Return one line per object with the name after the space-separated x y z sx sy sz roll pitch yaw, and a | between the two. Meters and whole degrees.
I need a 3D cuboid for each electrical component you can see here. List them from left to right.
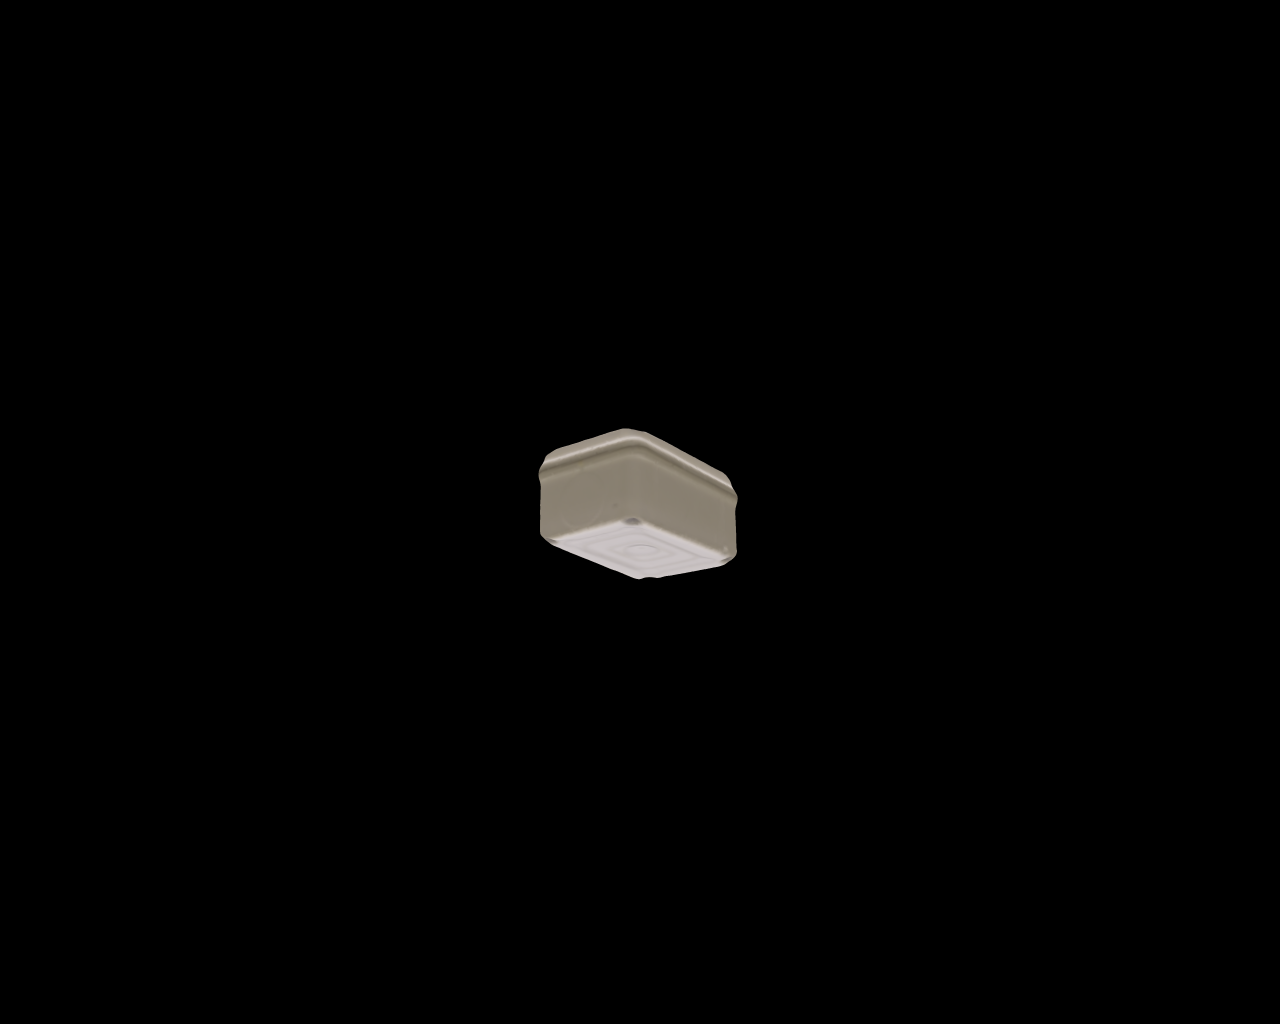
0.001 -0.003 0.650 0.078 0.057 0.113 -14 -24 33 | electrical component
